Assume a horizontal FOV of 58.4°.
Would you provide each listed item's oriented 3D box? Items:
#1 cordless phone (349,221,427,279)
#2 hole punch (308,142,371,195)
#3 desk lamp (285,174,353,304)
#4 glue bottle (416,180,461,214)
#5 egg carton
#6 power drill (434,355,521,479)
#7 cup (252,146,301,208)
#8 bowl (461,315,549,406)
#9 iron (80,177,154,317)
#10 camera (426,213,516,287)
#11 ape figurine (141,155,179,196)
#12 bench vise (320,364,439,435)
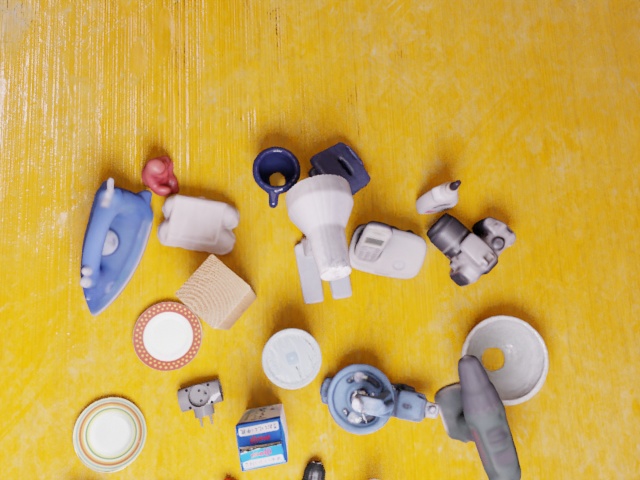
[{"bbox_3d":[0.132,0.012,1.068,0.147,0.185,0.094,9,80,-2],"label":"cordless phone"},{"bbox_3d":[0.039,-0.137,1.135,0.101,0.091,0.108,-37,84,-9],"label":"hole punch"},{"bbox_3d":[0.010,0.004,1.046,0.118,0.213,0.203,-10,81,-5],"label":"desk lamp"},{"bbox_3d":[0.238,-0.087,1.098,0.078,0.173,0.037,-14,81,-6],"label":"glue bottle"},{"bbox_3d":[-0.234,-0.031,1.108,0.150,0.069,0.107,9,80,-2],"label":"egg carton"},{"bbox_3d":[0.272,0.311,1.014,0.075,0.208,0.229,-21,82,-7],"label":"power drill"},{"bbox_3d":[-0.085,-0.113,1.120,0.091,0.095,0.118,4,80,-3],"label":"cup"},{"bbox_3d":[0.344,0.230,1.101,0.167,0.074,0.167,1,80,-4],"label":"bowl"},{"bbox_3d":[-0.397,0.011,1.053,0.118,0.141,0.258,13,80,-1],"label":"iron"},{"bbox_3d":[0.290,-0.001,1.124,0.137,0.101,0.143,44,80,4],"label":"camera"},{"bbox_3d":[-0.312,-0.130,1.109,0.076,0.092,0.078,20,80,0],"label":"ape figurine"},{"bbox_3d":[0.109,0.274,1.004,0.207,0.219,0.121,-8,81,-5],"label":"bench vise"}]
